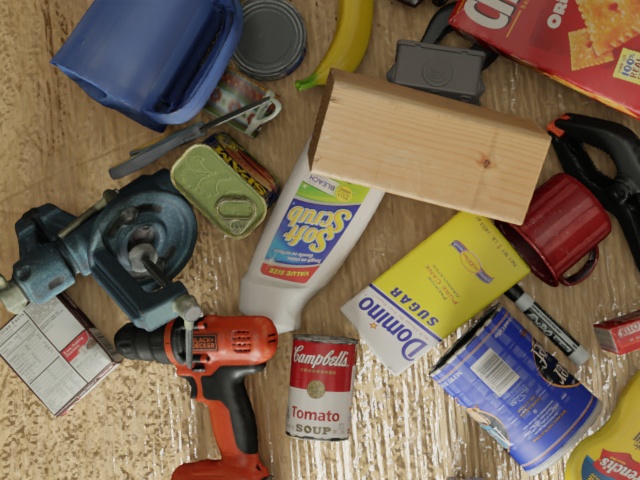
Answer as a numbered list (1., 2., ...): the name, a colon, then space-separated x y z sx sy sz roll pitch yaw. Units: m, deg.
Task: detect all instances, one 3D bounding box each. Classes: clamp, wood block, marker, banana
1. clamp: 0.171 -0.232 1.111 0.171 0.039 0.120 -18 78 2
2. wood block: 0.099 -0.089 1.011 0.206 0.090 0.091 14 106 -6
3. marker: 0.228 0.082 1.099 0.121 0.020 0.020 45 90 5
4. banana: 0.026 -0.243 1.113 0.069 0.037 0.198 15 81 -33
5. clamp: 0.308 -0.044 1.068 0.036 0.165 0.210 -30 61 -36

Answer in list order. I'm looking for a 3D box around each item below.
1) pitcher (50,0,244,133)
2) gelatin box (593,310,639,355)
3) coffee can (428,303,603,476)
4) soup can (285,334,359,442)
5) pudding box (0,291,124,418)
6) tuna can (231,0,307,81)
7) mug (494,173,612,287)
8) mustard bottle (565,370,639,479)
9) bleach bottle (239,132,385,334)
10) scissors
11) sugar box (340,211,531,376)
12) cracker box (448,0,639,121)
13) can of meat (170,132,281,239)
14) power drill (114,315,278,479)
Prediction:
1. pitcher: -0.150 -0.236 1.088 0.149 0.145 0.243 32 86 -13
2. gelatin box: 0.317 0.086 1.058 0.073 0.089 0.030 -20 86 3
3. coffee can: 0.192 0.147 1.057 0.140 0.103 0.103 45 90 5
4. soup can: 0.001 0.150 1.088 0.068 0.068 0.102 5 88 4
5. pudding box: -0.278 0.116 1.123 0.090 0.039 0.113 -43 84 1
6. tuna can: -0.056 -0.212 1.127 0.086 0.033 0.086 0 87 4
7. mug: 0.243 -0.005 1.075 0.081 0.093 0.117 -40 114 -4
8. mustard bottle: 0.303 0.229 1.067 0.096 0.058 0.191 40 90 5
9. bleach bottle: -0.007 0.001 1.100 0.102 0.068 0.251 25 92 2
10. scissors: -0.140 -0.098 1.058 0.096 0.202 0.016 -40 108 -37
11. sugar box: 0.116 0.050 1.084 0.176 0.048 0.093 -40 85 8
12. cracker box: 0.255 -0.232 1.026 0.214 0.072 0.164 29 98 15
13. can of meat: -0.093 -0.059 1.088 0.102 0.084 0.057 44 109 -4
14. power drill: -0.124 0.168 1.086 0.185 0.057 0.188 -4 93 26
